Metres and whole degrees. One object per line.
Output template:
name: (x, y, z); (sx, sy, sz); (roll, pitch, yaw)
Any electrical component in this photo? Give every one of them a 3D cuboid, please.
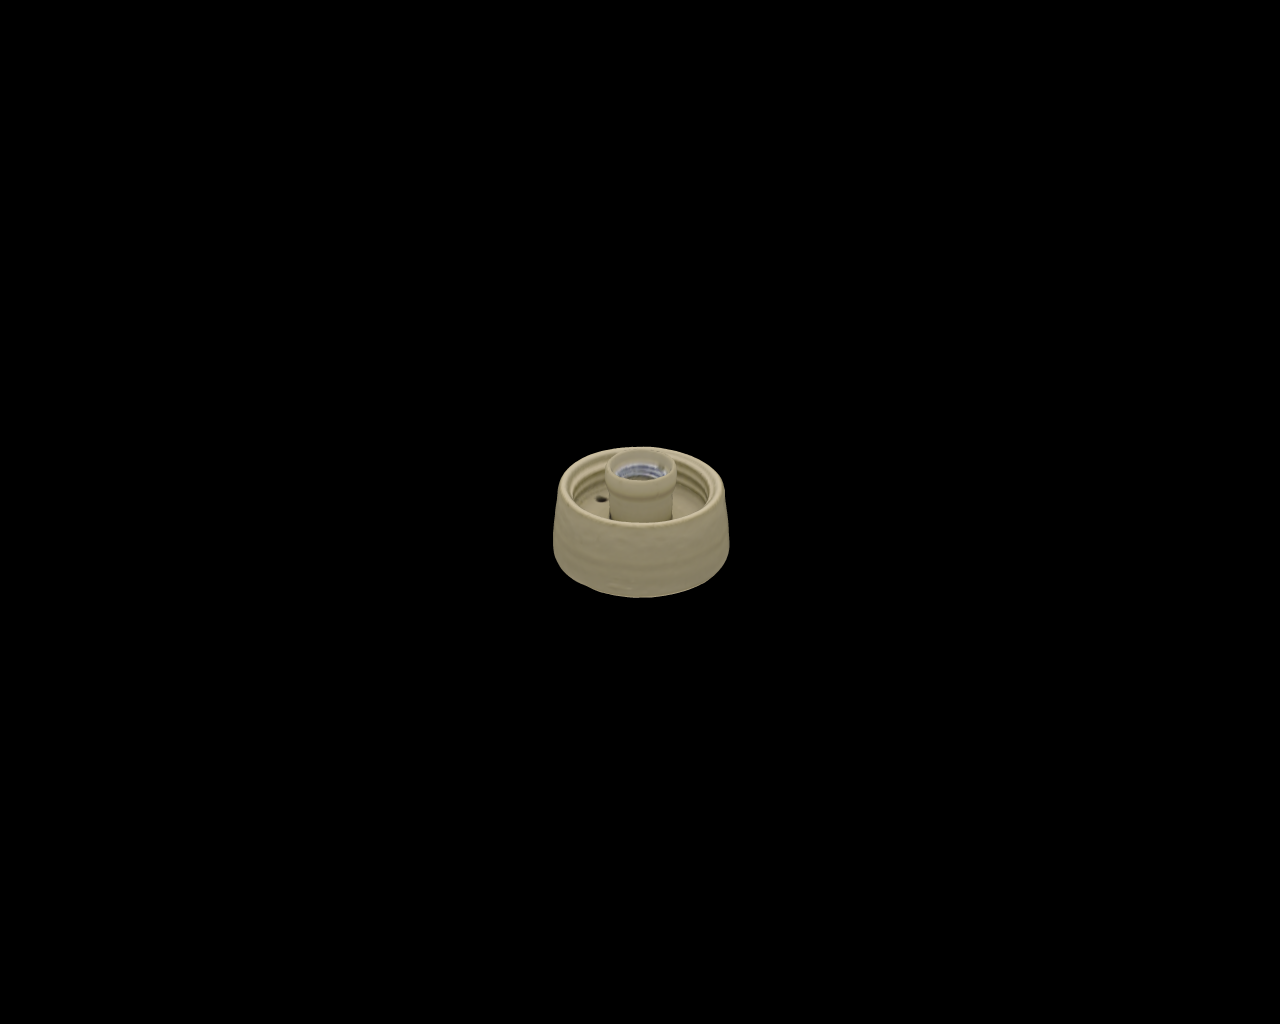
electrical component: (0.001, -0.003, 0.650); (0.108, 0.060, 0.108); (0, 31, 0)
